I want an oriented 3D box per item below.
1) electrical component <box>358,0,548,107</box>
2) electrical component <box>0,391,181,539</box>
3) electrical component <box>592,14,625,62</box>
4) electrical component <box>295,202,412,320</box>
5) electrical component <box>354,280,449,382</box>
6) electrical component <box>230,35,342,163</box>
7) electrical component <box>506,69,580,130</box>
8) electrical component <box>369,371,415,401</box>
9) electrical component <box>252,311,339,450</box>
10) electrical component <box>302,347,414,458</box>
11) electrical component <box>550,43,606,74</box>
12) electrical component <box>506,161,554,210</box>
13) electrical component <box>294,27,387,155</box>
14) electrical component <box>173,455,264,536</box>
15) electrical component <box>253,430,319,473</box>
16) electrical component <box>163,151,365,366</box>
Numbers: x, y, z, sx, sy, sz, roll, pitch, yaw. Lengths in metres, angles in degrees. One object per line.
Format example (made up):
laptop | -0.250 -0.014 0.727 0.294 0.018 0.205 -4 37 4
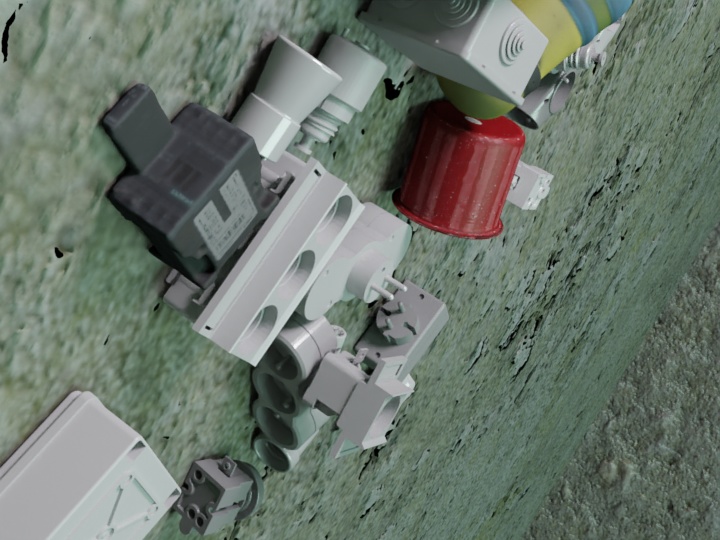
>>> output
electrical component | 0.062 -0.153 0.684 0.100 0.100 0.048 21 96 -56
electrical component | -0.172 0.144 0.648 0.108 0.056 0.108 -49 157 -20
electrical component | 0.204 -0.231 0.962 0.079 0.043 0.077 -15 133 -60
electrical component | 0.000 0.000 0.797 0.138 0.074 0.052 -29 144 -51
electrical component | 0.036 0.051 0.984 0.083 0.047 0.075 -52 158 -13
electrical component | -0.046 -0.095 0.614 0.065 0.044 0.044 -55 159 7
electrical component | 0.167 -0.163 0.973 0.077 0.044 0.079 -56 158 -4
electrical component | 0.021 0.121 1.053 0.062 0.043 0.043 -43 154 -30
electrical component | -0.041 0.074 0.839 0.074 0.052 0.138 -41 153 -35
electrical component | -0.003 0.092 0.784 0.081 0.064 0.042 -62 157 10
electrical component | 0.169 -0.186 0.909 0.040 0.078 0.040 -44 143 -47
electrical component | 0.145 -0.087 1.016 0.066 0.055 0.048 -6 125 -64
electrical component | -0.016 -0.107 0.660 0.078 0.040 0.040 -59 159 7
electrical component | -0.109 0.175 0.847 0.055 0.048 0.066 2 119 -57
electrical component | -0.061 0.142 0.910 0.046 0.040 0.040 -46 157 -40
electrical component | -0.061 -0.011 0.665 0.121 0.063 0.078 -56 159 -5
